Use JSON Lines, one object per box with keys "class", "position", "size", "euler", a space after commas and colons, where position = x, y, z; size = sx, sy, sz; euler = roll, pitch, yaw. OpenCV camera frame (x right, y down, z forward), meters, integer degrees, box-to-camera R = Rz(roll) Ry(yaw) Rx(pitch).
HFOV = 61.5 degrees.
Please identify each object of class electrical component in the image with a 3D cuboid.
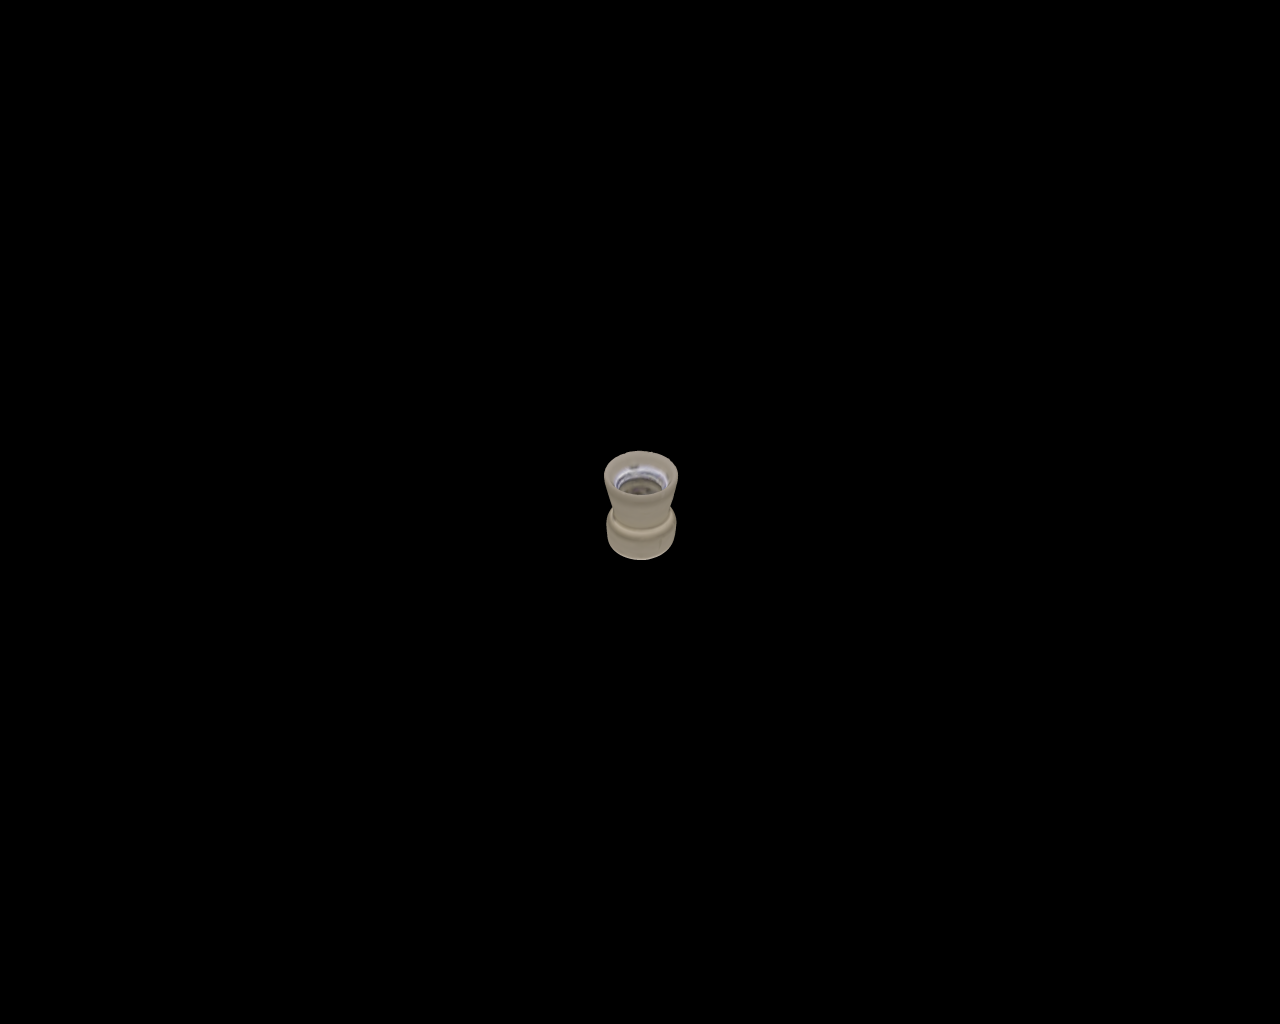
{"class": "electrical component", "position": [0.001, -0.003, 0.650], "size": [0.045, 0.055, 0.045], "euler": [0, 40, 0]}
